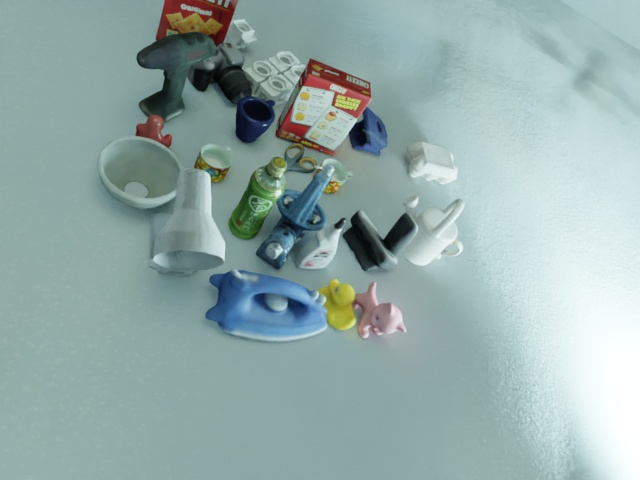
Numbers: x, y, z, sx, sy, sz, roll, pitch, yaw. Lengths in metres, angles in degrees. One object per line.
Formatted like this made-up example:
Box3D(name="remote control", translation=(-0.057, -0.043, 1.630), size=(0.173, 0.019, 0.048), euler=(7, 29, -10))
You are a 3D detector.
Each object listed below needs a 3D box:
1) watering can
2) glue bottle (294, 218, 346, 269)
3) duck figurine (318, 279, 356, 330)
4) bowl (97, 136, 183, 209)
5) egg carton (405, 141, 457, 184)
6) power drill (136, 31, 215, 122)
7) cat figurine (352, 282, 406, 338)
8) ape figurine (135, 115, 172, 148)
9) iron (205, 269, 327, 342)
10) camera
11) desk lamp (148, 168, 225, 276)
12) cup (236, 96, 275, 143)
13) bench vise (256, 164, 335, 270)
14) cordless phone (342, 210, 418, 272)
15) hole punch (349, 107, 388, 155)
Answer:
Box3D(name="watering can", translation=(0.268, -0.033, 1.357), size=(0.173, 0.193, 0.101), euler=(23, 49, -13))
Box3D(name="glue bottle", translation=(0.011, 0.004, 1.198), size=(0.078, 0.173, 0.037), euler=(-3, 59, -31))
Box3D(name="duck figurine", translation=(0.044, 0.128, 1.186), size=(0.078, 0.086, 0.104), euler=(-24, 71, -39))
Box3D(name="bowl", translation=(-0.362, -0.122, 1.145), size=(0.168, 0.074, 0.167), euler=(15, 51, -20))
Box3D(name="egg carton", translation=(0.311, -0.215, 1.598), size=(0.151, 0.069, 0.107), euler=(9, 54, -24))
Box3D(name="power drill", translation=(-0.326, -0.359, 1.247), size=(0.075, 0.208, 0.230), euler=(39, 47, 2))
Box3D(name="cat figurine", translation=(0.124, 0.149, 1.195), size=(0.067, 0.117, 0.127), euler=(-5, 60, -32))
Box3D(name="ape figurine", translation=(-0.353, -0.228, 1.215), size=(0.078, 0.092, 0.076), euler=(34, 47, -3))
Box3D(name="iron", translation=(-0.078, 0.115, 1.089), size=(0.259, 0.141, 0.118), euler=(13, 52, -21))
Box3D(name="camera", translation=(-0.233, -0.409, 1.408), size=(0.143, 0.100, 0.136), euler=(-18, 67, -37))
Box3D(name="desk lamp", translation=(-0.247, -0.015, 1.039), size=(0.118, 0.213, 0.203), euler=(7, 54, -25))
Box3D(name="cup", translation=(-0.157, -0.285, 1.366), size=(0.091, 0.095, 0.118), euler=(41, 47, 3))
Box3D(name="bench vise", translation=(-0.036, -0.045, 1.176), size=(0.122, 0.219, 0.207), euler=(20, 50, -15))
Box3D(name="cordless phone", translation=(0.145, -0.026, 1.288), size=(0.094, 0.185, 0.147), euler=(-23, 70, -39))
Box3D(name="hole punch", translation=(0.140, -0.300, 1.548), size=(0.101, 0.091, 0.108), euler=(10, 53, -23))
